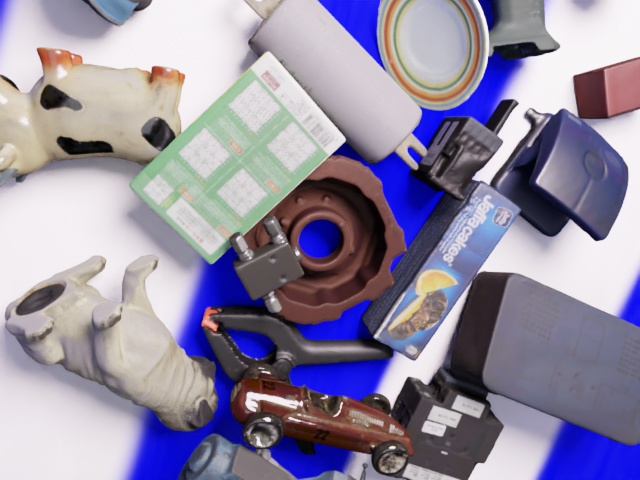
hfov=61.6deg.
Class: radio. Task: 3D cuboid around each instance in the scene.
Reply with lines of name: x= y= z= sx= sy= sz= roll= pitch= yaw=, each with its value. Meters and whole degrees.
radio: x=0.272 y=0.133 z=0.610 sx=0.229 sy=0.073 sz=0.131 roll=23 pitch=82 yaw=-11

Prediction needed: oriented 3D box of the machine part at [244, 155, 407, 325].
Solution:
machine part: x=-0.001 y=-0.002 z=0.566 sx=0.179 sy=0.056 sz=0.179 roll=-2 pitch=103 yaw=-7

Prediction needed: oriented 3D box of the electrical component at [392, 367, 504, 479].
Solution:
electrical component: x=0.144 y=0.222 z=0.633 sx=0.115 sy=0.058 sz=0.134 roll=23 pitch=97 yaw=-14

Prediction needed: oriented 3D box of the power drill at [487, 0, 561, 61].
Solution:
power drill: x=0.158 y=-0.278 z=0.526 sx=0.232 sy=0.086 sz=0.207 roll=-6 pitch=96 yaw=-7

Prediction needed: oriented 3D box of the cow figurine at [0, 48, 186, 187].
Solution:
cow figurine: x=-0.229 y=-0.109 z=0.499 sx=0.195 sy=0.085 sz=0.127 roll=3 pitch=100 yaw=-13

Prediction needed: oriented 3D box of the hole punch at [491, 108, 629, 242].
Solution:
hole punch: x=0.268 y=-0.069 z=0.576 sx=0.142 sy=0.092 sz=0.115 roll=35 pitch=91 yaw=-10

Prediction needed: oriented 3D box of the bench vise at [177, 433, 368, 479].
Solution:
bench vise: x=-0.075 y=0.294 z=0.576 sx=0.223 sy=0.129 sz=0.240 roll=34 pitch=128 yaw=-29

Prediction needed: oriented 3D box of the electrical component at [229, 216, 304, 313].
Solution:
electrical component: x=-0.048 y=0.026 z=0.523 sx=0.063 sy=0.021 sz=0.093 roll=-25 pitch=114 yaw=-2

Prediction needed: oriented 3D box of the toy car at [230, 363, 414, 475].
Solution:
toy car: x=0.007 y=0.180 z=0.551 sx=0.202 sy=0.089 sz=0.053 roll=17 pitch=108 yaw=-14

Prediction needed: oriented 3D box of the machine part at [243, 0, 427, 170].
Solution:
machine part: x=0.016 y=-0.157 z=0.524 sx=0.243 sy=0.079 sz=0.079 roll=42 pitch=93 yaw=-15

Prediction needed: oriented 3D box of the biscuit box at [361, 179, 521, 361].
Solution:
biscuit box: x=0.129 y=0.029 z=0.587 sx=0.059 sy=0.063 sz=0.202 roll=32 pitch=96 yaw=-14

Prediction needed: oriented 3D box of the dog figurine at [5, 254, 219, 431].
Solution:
dog figurine: x=-0.207 y=0.124 z=0.550 sx=0.173 sy=0.121 sz=0.190 roll=0 pitch=124 yaw=25

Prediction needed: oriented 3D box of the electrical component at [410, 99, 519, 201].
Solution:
electrical component: x=0.152 y=-0.103 z=0.557 sx=0.048 sy=0.075 sz=0.119 roll=30 pitch=100 yaw=-14

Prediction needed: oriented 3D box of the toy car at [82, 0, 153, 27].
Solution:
toy car: x=-0.186 y=-0.280 z=0.459 sx=0.103 sy=0.109 sz=0.161 roll=24 pitch=89 yaw=5
